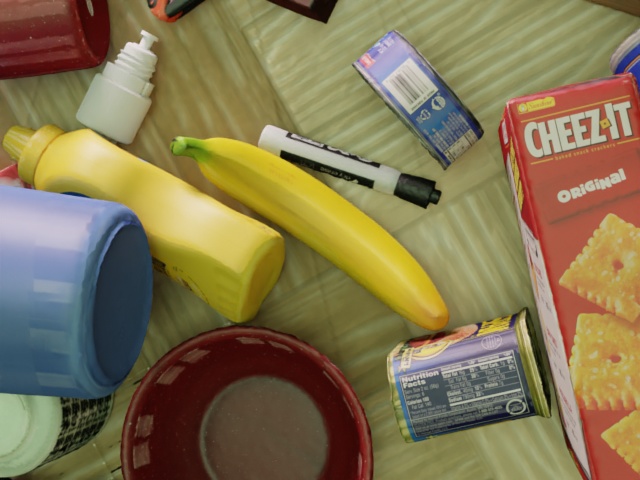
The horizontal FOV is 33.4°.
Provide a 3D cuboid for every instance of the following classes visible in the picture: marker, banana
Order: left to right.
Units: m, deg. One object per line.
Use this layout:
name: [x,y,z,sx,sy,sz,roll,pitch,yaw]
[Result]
banana: [-0.004,-0.009,0.664,0.198,0.069,0.037,32,117,-3]
marker: [0.019,-0.046,0.682,0.121,0.020,0.020,20,95,9]

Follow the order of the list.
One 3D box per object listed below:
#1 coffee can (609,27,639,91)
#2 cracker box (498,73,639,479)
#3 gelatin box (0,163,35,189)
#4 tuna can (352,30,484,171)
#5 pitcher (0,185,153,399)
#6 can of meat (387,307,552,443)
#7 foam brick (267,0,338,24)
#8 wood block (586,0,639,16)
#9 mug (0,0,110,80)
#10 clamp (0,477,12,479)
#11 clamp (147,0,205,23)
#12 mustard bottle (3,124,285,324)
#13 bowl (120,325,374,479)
coffee can: [0.228,-0.055,0.558,0.103,0.102,0.140,-24,76,10]
cracker box: [0.155,0.027,0.587,0.072,0.164,0.214,-12,90,8]
gelatin box: [-0.200,-0.004,0.718,0.073,0.030,0.089,-26,87,10]
tuna can: [0.059,-0.084,0.641,0.034,0.086,0.086,-41,85,7]
pitcher: [-0.222,0.019,0.612,0.243,0.145,0.149,5,65,11]
can of meat: [0.089,0.080,0.633,0.084,0.102,0.057,-15,89,12]
foam brick: [-0.007,-0.183,0.666,0.051,0.053,0.078,27,97,8]
wood block: [0.139,-0.200,0.620,0.206,0.090,0.090,19,94,9]
mug: [-0.185,-0.158,0.685,0.081,0.093,0.117,-6,75,5]
clamp: [-0.178,0.209,0.678,0.210,0.036,0.164,12,51,-7]
clamp: [-0.080,-0.228,0.685,0.120,0.039,0.171,32,97,9]
mustard bottle: [-0.116,-0.020,0.669,0.192,0.096,0.058,30,75,9]
bowl: [-0.042,0.133,0.679,0.162,0.055,0.162,0,90,11]
